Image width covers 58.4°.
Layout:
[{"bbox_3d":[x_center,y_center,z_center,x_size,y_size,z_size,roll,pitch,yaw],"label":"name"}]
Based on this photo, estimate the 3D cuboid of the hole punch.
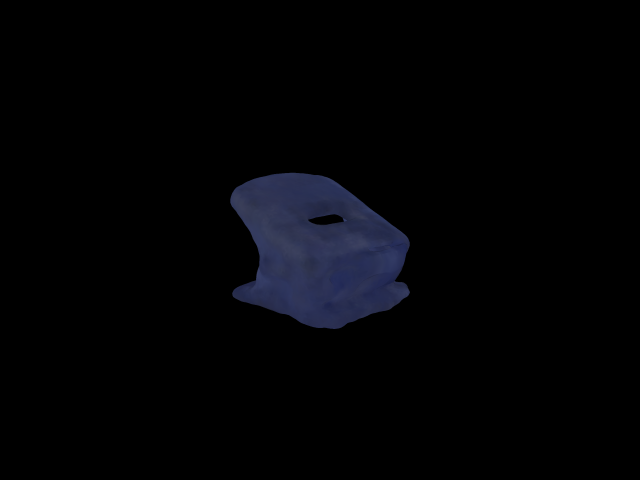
[{"bbox_3d":[0.004,0.001,0.400,0.100,0.091,0.109,11,17,42],"label":"hole punch"}]
